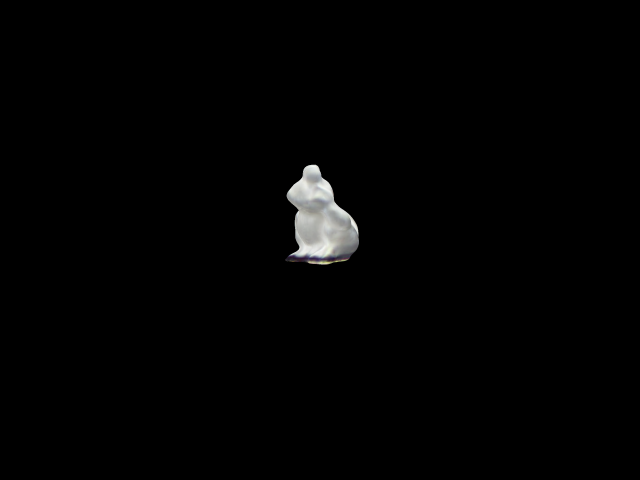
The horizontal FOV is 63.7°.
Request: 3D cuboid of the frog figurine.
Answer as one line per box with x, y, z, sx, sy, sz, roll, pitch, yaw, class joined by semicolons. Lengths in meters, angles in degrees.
0.003;-0.043;0.850;0.123;0.159;0.137;0;1;-17;frog figurine
